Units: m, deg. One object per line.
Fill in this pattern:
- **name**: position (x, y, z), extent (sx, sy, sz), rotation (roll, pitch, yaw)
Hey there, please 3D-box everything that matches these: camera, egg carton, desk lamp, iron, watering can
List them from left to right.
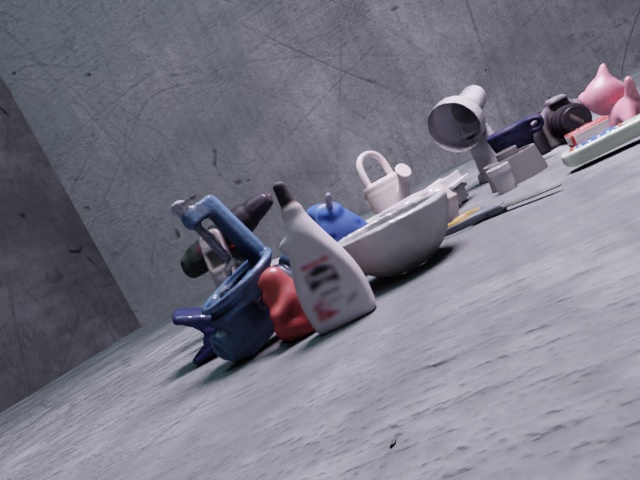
- **iron**: position (0.009, 0.003, 0.978), extent (0.119, 0.141, 0.258), rotation (-29, 3, -20)
- **watering can**: position (0.158, -0.128, 1.366), extent (0.172, 0.194, 0.101), rotation (-26, 4, 36)
- **egg carton**: position (0.171, -0.043, 1.002), extent (0.107, 0.069, 0.150), rotation (-29, 3, -21)
- **desk lamp**: position (0.356, -0.240, 1.292), extent (0.117, 0.213, 0.204), rotation (-25, 4, 45)
- **camera**: position (0.507, -0.253, 1.218), extent (0.143, 0.101, 0.137), rotation (-27, 3, 11)

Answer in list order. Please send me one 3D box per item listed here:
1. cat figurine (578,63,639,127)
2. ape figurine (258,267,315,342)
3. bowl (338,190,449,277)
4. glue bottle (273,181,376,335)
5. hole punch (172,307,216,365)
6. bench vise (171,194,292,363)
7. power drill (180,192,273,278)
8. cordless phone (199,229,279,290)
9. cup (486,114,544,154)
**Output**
- **cat figurine**: position (0.465, -0.222, 0.901), extent (0.067, 0.118, 0.128), rotation (-28, 3, 3)
- **ape figurine**: position (-0.042, 0.075, 0.692), extent (0.076, 0.092, 0.078), rotation (-27, 3, 26)
- **bowl**: position (0.104, 0.003, 0.759), extent (0.167, 0.075, 0.167), rotation (-28, 3, 2)
- **glue bottle**: position (-0.008, 0.014, 0.633), extent (0.078, 0.173, 0.037), rotation (-28, 3, 7)
- **hole punch**: position (-0.171, 0.132, 0.912), extent (0.101, 0.091, 0.108), rotation (-28, 3, -5)
- **bench vise**: position (-0.094, 0.025, 0.770), extent (0.121, 0.220, 0.208), rotation (-25, 4, 44)
- **power drill**: position (-0.153, 0.043, 1.144), extent (0.229, 0.208, 0.076), rotation (-28, 3, 8)
- **cordless phone**: position (-0.133, 0.053, 1.010), extent (0.147, 0.185, 0.094), rotation (-27, 3, 22)
- **cup**: position (0.406, -0.191, 1.147), extent (0.117, 0.095, 0.092), rotation (-25, 4, 41)
